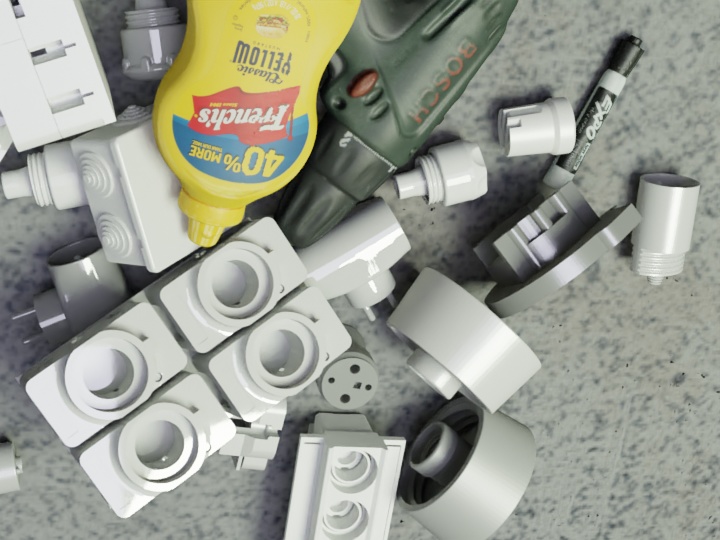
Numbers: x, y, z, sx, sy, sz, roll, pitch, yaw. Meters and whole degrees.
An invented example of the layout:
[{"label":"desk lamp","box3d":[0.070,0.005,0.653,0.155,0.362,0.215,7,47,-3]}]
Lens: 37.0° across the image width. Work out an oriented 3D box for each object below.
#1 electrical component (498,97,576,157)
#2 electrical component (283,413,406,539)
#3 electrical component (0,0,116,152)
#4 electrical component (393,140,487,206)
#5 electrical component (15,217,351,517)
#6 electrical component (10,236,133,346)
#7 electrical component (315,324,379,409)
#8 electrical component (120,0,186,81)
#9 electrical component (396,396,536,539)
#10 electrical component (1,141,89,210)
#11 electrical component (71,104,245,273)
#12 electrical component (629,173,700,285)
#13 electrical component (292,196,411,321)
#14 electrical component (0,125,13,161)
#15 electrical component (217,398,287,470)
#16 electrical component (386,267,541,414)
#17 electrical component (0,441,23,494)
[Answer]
[{"label":"electrical component","box3d":[0.124,-0.100,0.760,0.046,0.040,0.040,-8,111,-6]},{"label":"electrical component","box3d":[-0.017,0.174,0.811,0.079,0.063,0.121,4,108,-16]},{"label":"electrical component","box3d":[-0.186,-0.131,0.609,0.062,0.150,0.089,-19,113,-8]},{"label":"electrical component","box3d":[0.055,-0.065,0.752,0.062,0.043,0.043,-15,112,-7]},{"label":"electrical component","box3d":[-0.110,0.059,0.696,0.186,0.060,0.105,-37,102,-19]},{"label":"electrical component","box3d":[-0.193,0.027,0.724,0.079,0.043,0.077,-20,113,-6]},{"label":"electrical component","box3d":[-0.012,0.070,0.778,0.045,0.055,0.045,-4,112,-11]},{"label":"electrical component","box3d":[-0.129,-0.151,0.675,0.048,0.048,0.062,-9,104,-11]},{"label":"electrical component","box3d":[0.072,0.145,0.801,0.060,0.108,0.108,36,98,-17]},{"label":"electrical component","box3d":[-0.197,-0.060,0.691,0.062,0.043,0.043,-11,112,-9]},{"label":"electrical component","box3d":[-0.128,-0.057,0.685,0.100,0.048,0.099,-37,123,-45]},{"label":"electrical component","box3d":[0.227,-0.028,0.809,0.043,0.043,0.081,-1,110,-14]},{"label":"electrical component","box3d":[0.000,0.000,0.761,0.077,0.044,0.079,-30,114,-2]},{"label":"electrical component","box3d":[-0.240,-0.085,0.645,0.056,0.089,0.050,32,99,-22]},{"label":"electrical component","box3d":[-0.090,0.102,0.770,0.057,0.058,0.078,10,106,-20]},{"label":"electrical component","box3d":[0.067,0.056,0.759,0.108,0.108,0.060,44,84,-23]},{"label":"electrical component","box3d":[-0.269,0.142,0.749,0.065,0.044,0.044,-10,112,-16]}]
